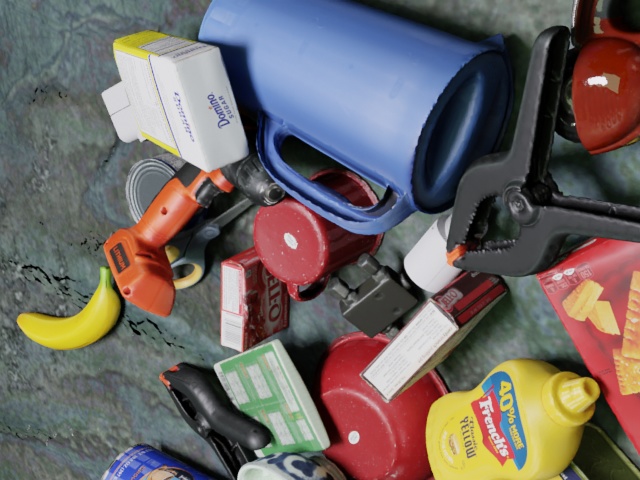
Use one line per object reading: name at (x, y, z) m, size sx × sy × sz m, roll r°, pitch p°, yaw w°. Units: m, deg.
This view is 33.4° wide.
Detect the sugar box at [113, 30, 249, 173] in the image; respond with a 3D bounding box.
sugar box at (-0.118, -0.120, 0.885) m, size 0.176 × 0.048 × 0.093 m, roll 27°, pitch 137°, yaw 58°

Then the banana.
banana at (-0.282, 0.091, 1.221) m, size 0.198 × 0.037 × 0.069 m, roll -26°, pitch 73°, yaw 40°

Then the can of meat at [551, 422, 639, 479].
can of meat at (0.216, 0.213, 0.866) m, size 0.102 × 0.057 × 0.084 m, roll 49°, pitch 131°, yaw 13°

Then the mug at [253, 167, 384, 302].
mug at (-0.006, 0.001, 0.940) m, size 0.093 × 0.081 × 0.117 m, roll 26°, pitch 121°, yaw 28°

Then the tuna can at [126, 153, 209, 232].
tuna can at (-0.152, -0.043, 1.067) m, size 0.086 × 0.033 × 0.086 m, roll 14°, pitch 115°, yaw 33°

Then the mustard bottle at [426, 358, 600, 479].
mustard bottle at (0.156, 0.148, 0.849) m, size 0.192 × 0.058 × 0.096 m, roll -45°, pitch 47°, yaw 53°

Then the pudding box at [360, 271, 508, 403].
pudding box at (0.095, 0.076, 0.885) m, size 0.039 × 0.089 × 0.114 m, roll 46°, pitch 129°, yaw 14°

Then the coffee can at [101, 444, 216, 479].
coffee can at (-0.158, 0.294, 1.154) m, size 0.140 × 0.102 × 0.103 m, roll 19°, pitch 117°, yaw 32°

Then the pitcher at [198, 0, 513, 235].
pitcher at (0.015, -0.118, 0.842) m, size 0.243 × 0.149 × 0.145 m, roll 29°, pitch 125°, yaw 30°

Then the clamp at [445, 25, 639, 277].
clamp at (0.159, -0.025, 0.751) m, size 0.164 × 0.036 × 0.210 m, roll 56°, pitch 143°, yaw 16°

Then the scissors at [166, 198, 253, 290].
scissors at (-0.104, 0.001, 1.048) m, size 0.202 × 0.096 × 0.016 m, roll -22°, pitch 54°, yaw 16°

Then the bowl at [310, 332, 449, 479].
bowl at (0.045, 0.168, 0.982) m, size 0.162 × 0.055 × 0.162 m, roll 15°, pitch 116°, yaw 33°

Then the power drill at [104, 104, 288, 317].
power drill at (-0.108, -0.026, 0.942) m, size 0.188 × 0.057 × 0.184 m, roll -51°, pitch 33°, yaw 10°

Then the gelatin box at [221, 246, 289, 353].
gelatin box at (-0.060, 0.052, 1.006) m, size 0.030 × 0.073 × 0.089 m, roll 16°, pitch 115°, yaw 31°

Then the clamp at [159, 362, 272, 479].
clamp at (-0.105, 0.184, 1.098) m, size 0.171 × 0.039 × 0.120 m, roll 46°, pitch 141°, yaw 21°

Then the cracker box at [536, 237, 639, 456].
cracker box at (0.277, 0.076, 0.756) m, size 0.164 × 0.071 × 0.214 m, roll -32°, pitch 87°, yaw 41°
